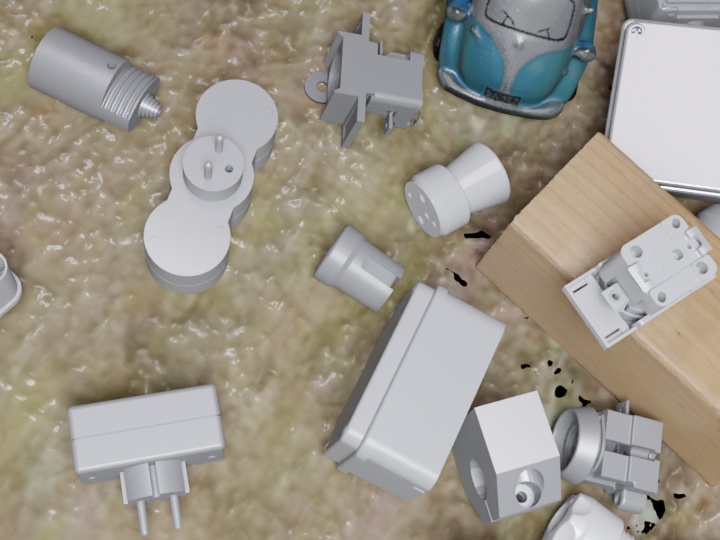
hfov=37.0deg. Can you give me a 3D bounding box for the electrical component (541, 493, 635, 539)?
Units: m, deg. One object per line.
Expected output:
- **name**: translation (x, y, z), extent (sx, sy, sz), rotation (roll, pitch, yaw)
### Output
- **electrical component**: translation (0.144, 0.166, 0.642), extent (0.062, 0.043, 0.043), rotation (36, 70, 3)

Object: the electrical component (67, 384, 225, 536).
- **electrical component**: translation (-0.119, 0.113, 0.616), extent (0.083, 0.047, 0.075), rotation (-8, 73, -12)

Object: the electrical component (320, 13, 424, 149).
- **electrical component**: translation (0.009, -0.124, 0.719), extent (0.064, 0.042, 0.081), rotation (8, 71, -15)

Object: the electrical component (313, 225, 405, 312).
- **electrical component**: translation (0.000, 0.000, 0.678), extent (0.046, 0.040, 0.040), rotation (34, 69, -3)

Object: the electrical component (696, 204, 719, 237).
- **electrical component**: translation (0.229, -0.016, 0.721), extent (0.046, 0.040, 0.040), rotation (-30, 78, -11)

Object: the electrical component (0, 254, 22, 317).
- **electrical component**: translation (-0.263, 0.018, 0.620), extent (0.078, 0.057, 0.113), rotation (44, 70, 7)

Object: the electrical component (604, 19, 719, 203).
- **electrical component**: translation (0.220, -0.102, 0.711), extent (0.109, 0.056, 0.108), rotation (9, 90, 12)

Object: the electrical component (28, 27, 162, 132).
- **electrical component**: translation (-0.165, -0.119, 0.690), extent (0.081, 0.043, 0.043), rotation (26, 69, 0)

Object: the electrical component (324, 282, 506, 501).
- **electrical component**: translation (0.031, 0.072, 0.638), extent (0.057, 0.078, 0.113), rotation (28, 69, -2)

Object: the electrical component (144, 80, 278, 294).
- **electrical component**: translation (-0.091, -0.059, 0.665), extent (0.052, 0.073, 0.138), rotation (20, 69, -2)

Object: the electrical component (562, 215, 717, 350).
- **electrical component**: translation (0.159, 0.003, 0.592), extent (0.081, 0.063, 0.042), rotation (-31, 78, -15)

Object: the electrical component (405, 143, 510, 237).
- **electrical component**: translation (0.063, -0.052, 0.703), extent (0.055, 0.045, 0.045), rotation (-29, 78, -17)

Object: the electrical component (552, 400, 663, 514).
- **electrical component**: translation (0.150, 0.111, 0.661), extent (0.055, 0.048, 0.066), rotation (15, 69, -12)

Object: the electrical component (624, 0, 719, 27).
- **electrical component**: translation (0.227, -0.200, 0.771), extent (0.062, 0.061, 0.096), rotation (-2, 71, -10)
